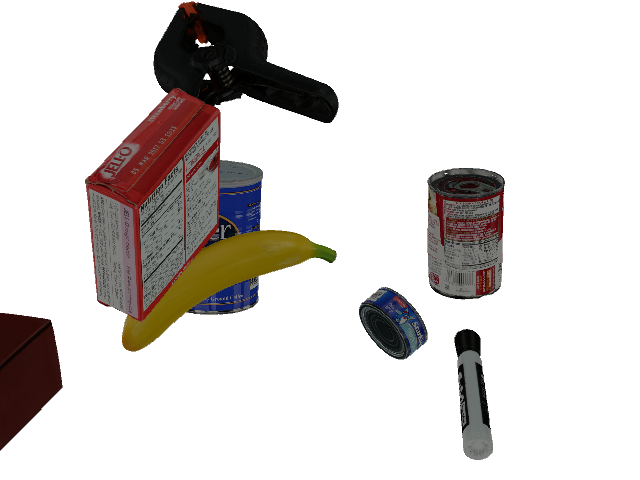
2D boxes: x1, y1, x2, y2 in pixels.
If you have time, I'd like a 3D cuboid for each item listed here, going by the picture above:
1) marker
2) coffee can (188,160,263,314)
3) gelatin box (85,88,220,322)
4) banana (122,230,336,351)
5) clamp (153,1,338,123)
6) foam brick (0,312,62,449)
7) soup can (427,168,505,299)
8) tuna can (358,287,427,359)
[{"bbox_3d":[0.103,0.100,0.724,0.020,0.020,0.121,0,32,4],"label":"marker"},{"bbox_3d":[-0.113,-0.005,1.114,0.103,0.140,0.103,2,16,-1],"label":"coffee can"},{"bbox_3d":[-0.078,-0.016,0.510,0.030,0.089,0.073,24,51,14],"label":"gelatin box"},{"bbox_3d":[-0.087,0.036,0.863,0.198,0.069,0.037,-23,38,11],"label":"banana"},{"bbox_3d":[-0.057,-0.110,0.706,0.120,0.171,0.039,-12,-44,-2],"label":"clamp"},{"bbox_3d":[-0.206,0.087,0.665,0.053,0.051,0.078,7,30,21],"label":"foam brick"},{"bbox_3d":[0.131,-0.006,0.960,0.068,0.102,0.068,-3,23,1],"label":"soup can"},{"bbox_3d":[0.086,0.100,1.277,0.033,0.086,0.086,-37,17,-24],"label":"tuna can"}]
